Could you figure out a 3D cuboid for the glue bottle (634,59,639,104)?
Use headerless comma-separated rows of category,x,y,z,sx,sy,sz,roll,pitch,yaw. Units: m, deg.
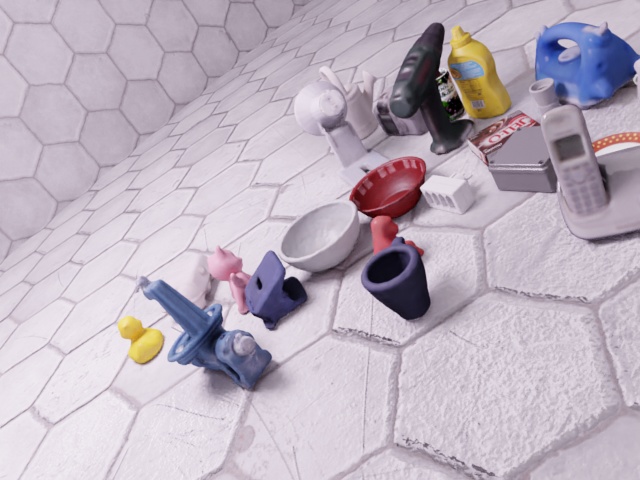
glue bottle,0.484,-0.235,0.820,0.037,0.173,0.078,-35,28,-1

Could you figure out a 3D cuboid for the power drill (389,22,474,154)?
power drill,0.225,-0.289,1.138,0.075,0.209,0.230,-3,41,44

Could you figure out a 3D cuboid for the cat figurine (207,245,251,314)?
cat figurine,-0.171,0.065,1.105,0.067,0.118,0.127,-38,29,-7

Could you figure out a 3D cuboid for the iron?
iron,0.454,-0.337,1.041,0.118,0.142,0.257,-36,28,-2

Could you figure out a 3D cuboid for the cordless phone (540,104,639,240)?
cordless phone,0.365,-0.097,0.720,0.147,0.185,0.094,-17,33,28

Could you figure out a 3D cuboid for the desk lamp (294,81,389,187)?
desk lamp,0.043,-0.242,1.250,0.118,0.214,0.202,-36,28,-3

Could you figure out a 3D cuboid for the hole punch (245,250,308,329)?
hole punch,-0.090,0.086,1.015,0.101,0.091,0.108,-36,28,-3

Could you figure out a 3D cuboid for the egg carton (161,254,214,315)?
egg carton,-0.279,0.096,1.221,0.107,0.069,0.150,-24,30,18

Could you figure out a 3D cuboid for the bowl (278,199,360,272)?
bowl,0.010,0.004,1.054,0.167,0.075,0.167,-25,30,16

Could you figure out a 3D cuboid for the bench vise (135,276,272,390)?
bench vise,-0.183,0.130,0.908,0.206,0.220,0.121,-15,34,32

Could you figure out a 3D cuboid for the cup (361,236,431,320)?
cup,0.121,0.060,0.831,0.091,0.095,0.118,-16,33,30

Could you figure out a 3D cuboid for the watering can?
watering can,0.063,-0.350,1.415,0.173,0.194,0.100,-45,30,-19

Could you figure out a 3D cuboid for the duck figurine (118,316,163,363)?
duck figurine,-0.369,0.192,1.150,0.077,0.086,0.104,-39,29,-8

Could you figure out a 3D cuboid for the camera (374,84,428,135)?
camera,0.208,-0.318,1.314,0.137,0.101,0.142,-44,30,-17

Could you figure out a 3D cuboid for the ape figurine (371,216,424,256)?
ape figurine,0.115,-0.001,0.933,0.076,0.092,0.077,-30,29,8
